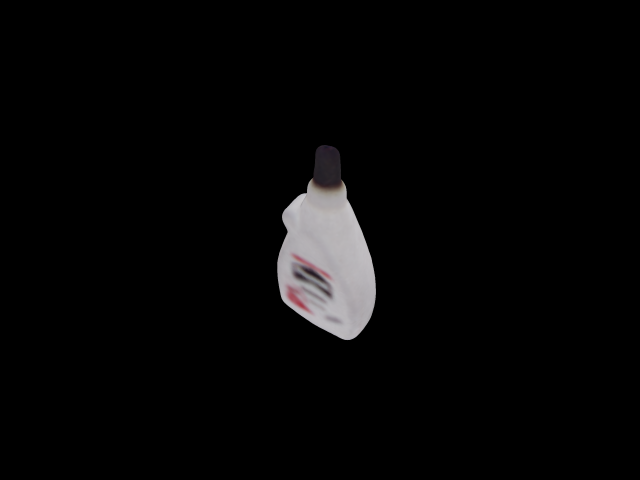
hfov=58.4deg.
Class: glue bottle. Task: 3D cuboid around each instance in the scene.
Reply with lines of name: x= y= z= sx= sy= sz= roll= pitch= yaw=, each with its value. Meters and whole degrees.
glue bottle: x=0.004 y=0.001 z=0.400 sx=0.078 sy=0.173 sz=0.037 roll=25 pitch=54 yaw=20
